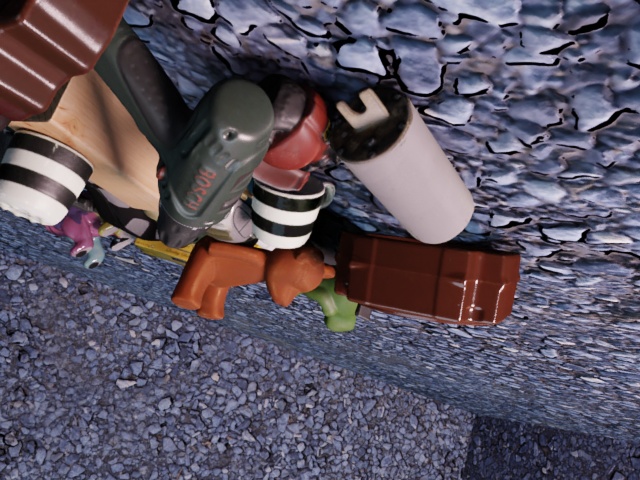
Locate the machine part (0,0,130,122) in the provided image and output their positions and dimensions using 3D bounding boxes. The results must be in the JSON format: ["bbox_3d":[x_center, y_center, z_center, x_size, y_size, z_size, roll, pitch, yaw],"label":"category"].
[{"bbox_3d":[-0.194,-0.157,0.347,0.180,0.179,0.056,7,163,31],"label":"machine part"}]

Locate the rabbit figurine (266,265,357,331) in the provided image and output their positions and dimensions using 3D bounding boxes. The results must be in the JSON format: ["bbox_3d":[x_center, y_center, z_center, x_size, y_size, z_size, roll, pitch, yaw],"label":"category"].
[{"bbox_3d":[-0.013,0.079,0.941,0.170,0.121,0.159,7,149,1],"label":"rabbit figurine"}]

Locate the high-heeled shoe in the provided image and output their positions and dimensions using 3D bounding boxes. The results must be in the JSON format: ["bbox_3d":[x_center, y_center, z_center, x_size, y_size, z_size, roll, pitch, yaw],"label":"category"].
[{"bbox_3d":[-0.288,-0.083,0.807,0.086,0.145,0.248,25,-173,35],"label":"high-heeled shoe"}]

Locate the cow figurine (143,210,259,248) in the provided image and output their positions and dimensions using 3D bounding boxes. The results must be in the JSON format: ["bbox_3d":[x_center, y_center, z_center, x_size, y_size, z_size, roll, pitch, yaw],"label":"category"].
[{"bbox_3d":[-0.177,-0.035,0.823,0.195,0.085,0.127,19,147,-32],"label":"cow figurine"}]

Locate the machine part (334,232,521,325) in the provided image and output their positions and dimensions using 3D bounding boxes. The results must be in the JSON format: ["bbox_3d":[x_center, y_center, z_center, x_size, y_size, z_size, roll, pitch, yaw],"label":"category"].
[{"bbox_3d":[0.133,0.043,0.662,0.201,0.087,0.201,9,-178,26],"label":"machine part"}]

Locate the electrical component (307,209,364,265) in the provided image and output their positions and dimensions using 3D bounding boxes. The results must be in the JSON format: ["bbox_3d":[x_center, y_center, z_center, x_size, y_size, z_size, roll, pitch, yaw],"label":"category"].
[{"bbox_3d":[-0.002,-0.002,0.813,0.115,0.058,0.134,1,156,47],"label":"electrical component"}]

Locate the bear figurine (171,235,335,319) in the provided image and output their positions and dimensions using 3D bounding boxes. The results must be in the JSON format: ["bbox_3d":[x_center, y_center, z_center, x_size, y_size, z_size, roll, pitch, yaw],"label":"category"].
[{"bbox_3d":[-0.087,0.057,0.759,0.196,0.132,0.120,11,164,14],"label":"bear figurine"}]

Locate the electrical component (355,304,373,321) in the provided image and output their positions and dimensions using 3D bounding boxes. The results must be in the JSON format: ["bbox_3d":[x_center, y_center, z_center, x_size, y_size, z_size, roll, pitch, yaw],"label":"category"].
[{"bbox_3d":[0.073,0.069,0.854,0.074,0.119,0.048,26,161,-34],"label":"electrical component"}]

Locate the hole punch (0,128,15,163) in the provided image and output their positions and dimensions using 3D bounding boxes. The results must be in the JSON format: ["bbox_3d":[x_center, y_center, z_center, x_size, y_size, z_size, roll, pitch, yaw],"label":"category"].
[{"bbox_3d":[-0.428,-0.160,0.730,0.142,0.092,0.115,20,132,0],"label":"hole punch"}]

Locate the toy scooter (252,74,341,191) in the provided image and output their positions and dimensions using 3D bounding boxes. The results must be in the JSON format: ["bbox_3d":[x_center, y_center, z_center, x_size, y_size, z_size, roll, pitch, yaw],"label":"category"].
[{"bbox_3d":[-0.038,-0.094,0.537,0.135,0.075,0.184,31,161,-35],"label":"toy scooter"}]

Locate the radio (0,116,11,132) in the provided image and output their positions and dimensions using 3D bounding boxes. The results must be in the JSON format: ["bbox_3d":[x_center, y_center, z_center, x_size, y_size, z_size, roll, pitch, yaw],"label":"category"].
[{"bbox_3d":[-0.372,-0.185,0.487,0.230,0.131,0.073,14,161,9],"label":"radio"}]

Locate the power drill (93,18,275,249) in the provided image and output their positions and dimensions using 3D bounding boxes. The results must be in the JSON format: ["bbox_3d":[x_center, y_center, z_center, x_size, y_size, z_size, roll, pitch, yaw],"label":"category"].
[{"bbox_3d":[-0.151,-0.098,0.467,0.207,0.086,0.232,53,141,-7],"label":"power drill"}]

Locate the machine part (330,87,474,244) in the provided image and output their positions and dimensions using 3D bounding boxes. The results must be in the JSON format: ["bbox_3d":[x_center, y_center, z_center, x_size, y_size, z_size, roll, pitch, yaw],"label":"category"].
[{"bbox_3d":[0.084,-0.062,0.510,0.079,0.079,0.243,5,159,35],"label":"machine part"}]

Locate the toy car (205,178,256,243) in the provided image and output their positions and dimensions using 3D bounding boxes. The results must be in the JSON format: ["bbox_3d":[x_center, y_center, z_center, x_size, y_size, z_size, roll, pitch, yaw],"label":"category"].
[{"bbox_3d":[-0.115,-0.049,0.705,0.109,0.103,0.161,13,164,13],"label":"toy car"}]

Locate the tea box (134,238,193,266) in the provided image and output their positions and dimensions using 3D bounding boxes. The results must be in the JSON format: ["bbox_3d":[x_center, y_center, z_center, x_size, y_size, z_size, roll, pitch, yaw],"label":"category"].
[{"bbox_3d":[-0.231,-0.002,0.968,0.170,0.098,0.068,15,164,2],"label":"tea box"}]

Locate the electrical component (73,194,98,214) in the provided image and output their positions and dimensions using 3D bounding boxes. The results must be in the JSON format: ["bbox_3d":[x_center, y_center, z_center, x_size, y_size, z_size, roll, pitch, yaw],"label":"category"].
[{"bbox_3d":[-0.407,-0.066,0.894,0.094,0.021,0.063,17,168,22],"label":"electrical component"}]

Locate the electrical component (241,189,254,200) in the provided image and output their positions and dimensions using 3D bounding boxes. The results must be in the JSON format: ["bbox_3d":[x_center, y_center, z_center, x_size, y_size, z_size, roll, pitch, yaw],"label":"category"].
[{"bbox_3d":[-0.113,-0.069,0.589,0.078,0.045,0.102,58,-178,-3],"label":"electrical component"}]

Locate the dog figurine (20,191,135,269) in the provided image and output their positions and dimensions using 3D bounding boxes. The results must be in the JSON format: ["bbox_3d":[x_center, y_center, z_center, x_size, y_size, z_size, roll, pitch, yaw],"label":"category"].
[{"bbox_3d":[-0.446,-0.071,0.981,0.219,0.191,0.108,51,169,9],"label":"dog figurine"}]
